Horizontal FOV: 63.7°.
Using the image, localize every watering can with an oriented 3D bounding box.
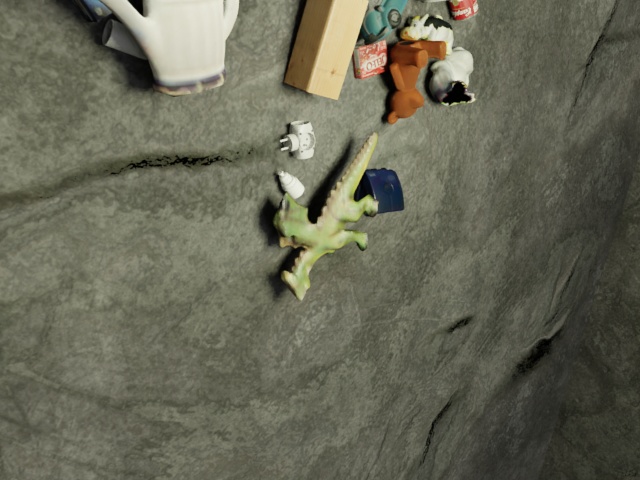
[{"bbox_3d":[-0.246,-0.339,0.833,0.354,0.104,0.219,-41,142,-48],"label":"watering can"}]

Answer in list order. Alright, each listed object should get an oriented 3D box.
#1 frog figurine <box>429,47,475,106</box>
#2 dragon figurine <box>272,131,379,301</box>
[{"bbox_3d":[0.350,-0.445,1.377,0.137,0.121,0.162,14,62,-34],"label":"frog figurine"},{"bbox_3d":[0.004,-0.059,1.179,0.243,0.123,0.406,-1,107,-44],"label":"dragon figurine"}]
